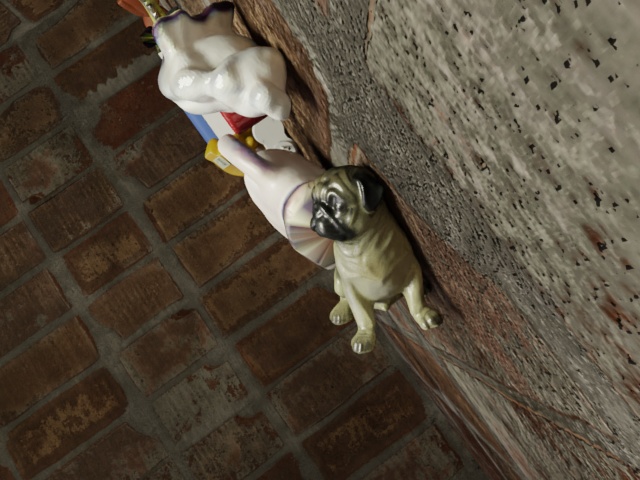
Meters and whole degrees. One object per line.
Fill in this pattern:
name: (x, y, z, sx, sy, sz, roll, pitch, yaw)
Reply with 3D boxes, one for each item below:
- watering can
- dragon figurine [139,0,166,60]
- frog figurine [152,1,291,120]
watering can: (0.002, -0.037, 0.737, 0.343, 0.104, 0.228, 34, -174, -39)
dragon figurine: (-0.300, -0.433, 1.240, 0.414, 0.122, 0.241, 55, -174, 14)
frog figurine: (-0.091, -0.168, 0.551, 0.160, 0.121, 0.139, 45, -152, 13)
